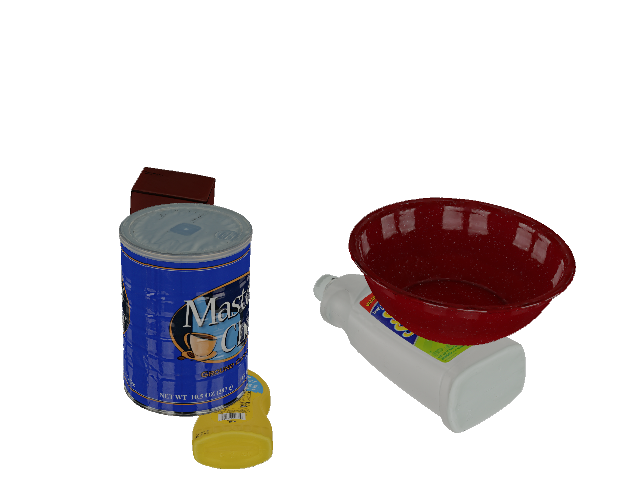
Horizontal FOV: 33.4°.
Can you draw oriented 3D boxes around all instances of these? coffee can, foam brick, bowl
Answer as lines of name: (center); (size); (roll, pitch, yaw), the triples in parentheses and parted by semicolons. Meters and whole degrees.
coffee can: (-0.107, 0.053, 0.851); (0.103, 0.140, 0.103); (3, 24, -1)
foam brick: (-0.150, -0.036, 1.085); (0.078, 0.051, 0.053); (9, 31, 3)
bowl: (0.099, 0.028, 0.774); (0.162, 0.055, 0.162); (2, 30, -1)

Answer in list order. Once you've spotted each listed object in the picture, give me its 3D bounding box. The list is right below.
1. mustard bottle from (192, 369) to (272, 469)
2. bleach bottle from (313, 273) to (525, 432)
mustard bottle: (-0.111, 0.209, 1.346); (0.096, 0.058, 0.191); (-3, 26, -3)
bleach bottle: (0.074, 0.091, 1.034); (0.102, 0.068, 0.251); (-23, 32, -31)
